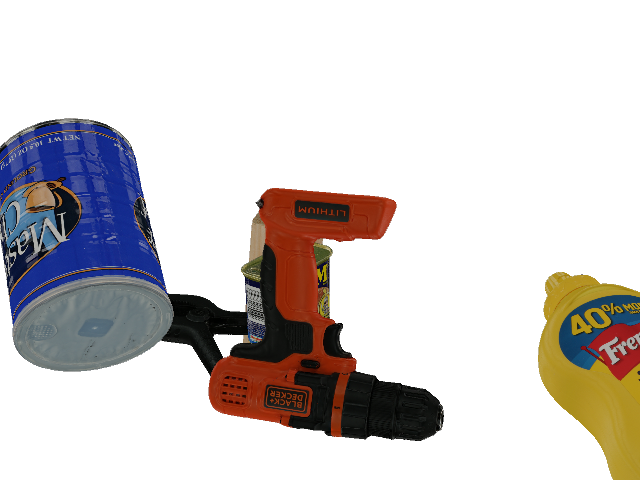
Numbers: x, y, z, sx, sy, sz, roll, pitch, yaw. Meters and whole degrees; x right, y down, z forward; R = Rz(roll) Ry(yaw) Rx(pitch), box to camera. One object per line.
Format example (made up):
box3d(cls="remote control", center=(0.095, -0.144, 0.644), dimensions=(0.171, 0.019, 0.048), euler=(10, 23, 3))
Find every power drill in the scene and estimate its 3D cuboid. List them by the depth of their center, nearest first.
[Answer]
box3d(cls="power drill", center=(0.011, 0.057, 0.825), dimensions=(0.184, 0.187, 0.057), euler=(7, -1, 9))

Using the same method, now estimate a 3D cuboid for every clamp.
box3d(cls="clamp", center=(-0.142, 0.105, 1.256), dimensions=(0.210, 0.036, 0.164), euler=(13, 24, 23))

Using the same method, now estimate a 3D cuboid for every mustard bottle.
box3d(cls="mustard bottle", center=(0.182, 0.077, 0.620), dimensions=(0.096, 0.058, 0.192), euler=(-14, 35, -12))

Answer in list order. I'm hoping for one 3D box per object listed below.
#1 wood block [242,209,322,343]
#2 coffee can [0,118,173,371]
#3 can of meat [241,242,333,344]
box3d(cls="wood block", center=(-0.052, 0.062, 1.487), dimensions=(0.090, 0.206, 0.090), euler=(8, 21, 6))
box3d(cls="coffee can", center=(-0.164, 0.003, 0.725), dimensions=(0.102, 0.140, 0.103), euler=(-13, -34, -9))
box3d(cls="can of meat", center=(-0.032, 0.057, 1.087), dimensions=(0.058, 0.084, 0.101), euler=(15, 27, 33))
